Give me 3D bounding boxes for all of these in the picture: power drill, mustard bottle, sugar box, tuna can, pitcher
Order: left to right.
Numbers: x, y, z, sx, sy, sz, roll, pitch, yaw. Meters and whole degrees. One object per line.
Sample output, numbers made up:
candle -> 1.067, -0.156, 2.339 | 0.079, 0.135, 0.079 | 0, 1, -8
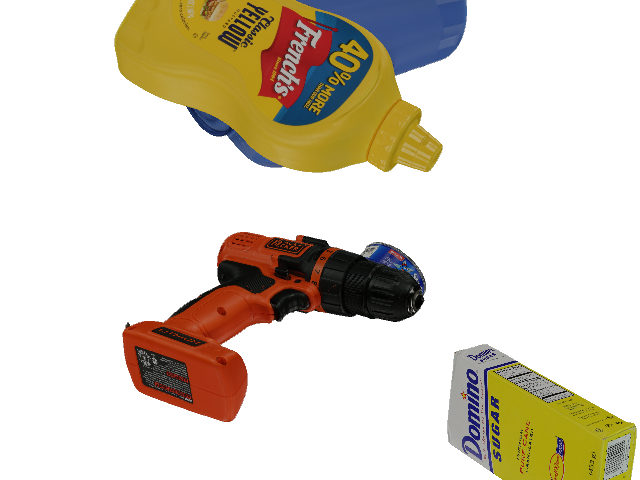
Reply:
power drill -> -0.039, 0.059, 0.800 | 0.185, 0.057, 0.187 | 10, 31, 34
mustard bottle -> -0.016, -0.093, 0.615 | 0.192, 0.096, 0.058 | 31, -25, 11
pitcher -> 0.003, -0.170, 0.897 | 0.242, 0.149, 0.145 | -19, 36, -25
tuna can -> 0.076, 0.045, 1.218 | 0.086, 0.086, 0.033 | 0, 38, 50
sugar box -> 0.178, 0.162, 0.889 | 0.048, 0.093, 0.176 | -11, 22, -34
